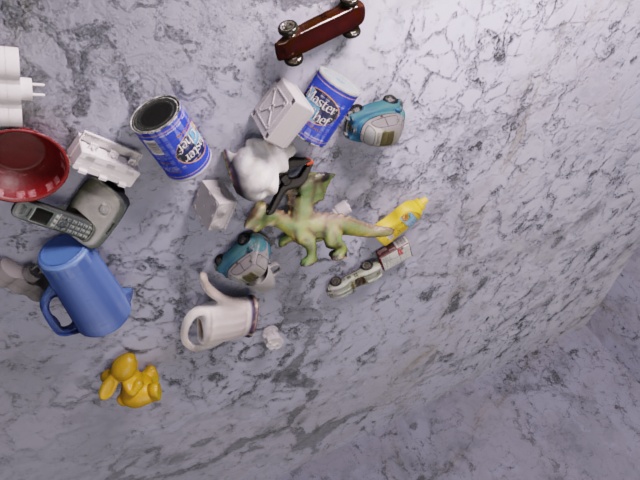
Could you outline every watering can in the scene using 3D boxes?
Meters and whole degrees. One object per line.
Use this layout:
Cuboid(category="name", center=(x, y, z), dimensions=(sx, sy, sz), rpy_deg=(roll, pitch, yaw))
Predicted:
Cuboid(category="watering can", center=(-0.274, 0.203, 1.458), dimensions=(0.225, 0.340, 0.106), rpy_deg=(-6, 47, -31))

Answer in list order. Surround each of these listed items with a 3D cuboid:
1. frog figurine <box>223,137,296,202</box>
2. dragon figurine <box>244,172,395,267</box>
Cuboid(category="frog figurine", center=(-0.123, -0.163, 1.142), dimensions=(0.160, 0.136, 0.124), rpy_deg=(-20, 13, -5))
Cuboid(category="dragon figurine", center=(0.004, -0.068, 1.343), dimensions=(0.411, 0.237, 0.125), rpy_deg=(-14, 39, -13))
